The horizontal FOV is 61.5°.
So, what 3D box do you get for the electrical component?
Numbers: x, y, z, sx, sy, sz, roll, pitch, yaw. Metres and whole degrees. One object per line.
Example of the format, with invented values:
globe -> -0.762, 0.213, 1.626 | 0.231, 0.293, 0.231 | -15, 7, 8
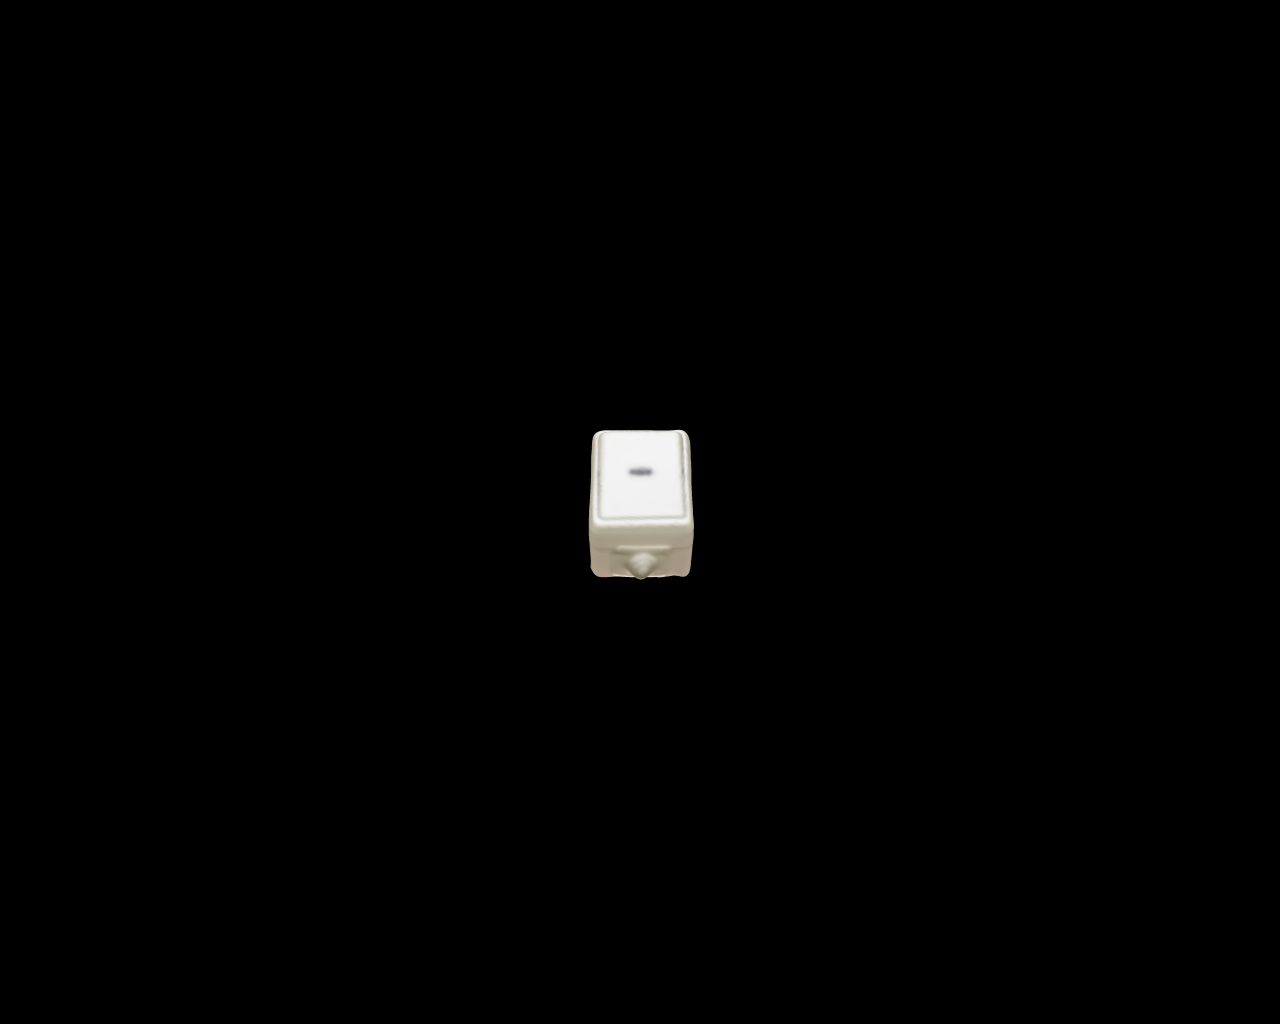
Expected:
electrical component -> 0.001, -0.003, 0.650 | 0.062, 0.096, 0.061 | 0, -39, 0
